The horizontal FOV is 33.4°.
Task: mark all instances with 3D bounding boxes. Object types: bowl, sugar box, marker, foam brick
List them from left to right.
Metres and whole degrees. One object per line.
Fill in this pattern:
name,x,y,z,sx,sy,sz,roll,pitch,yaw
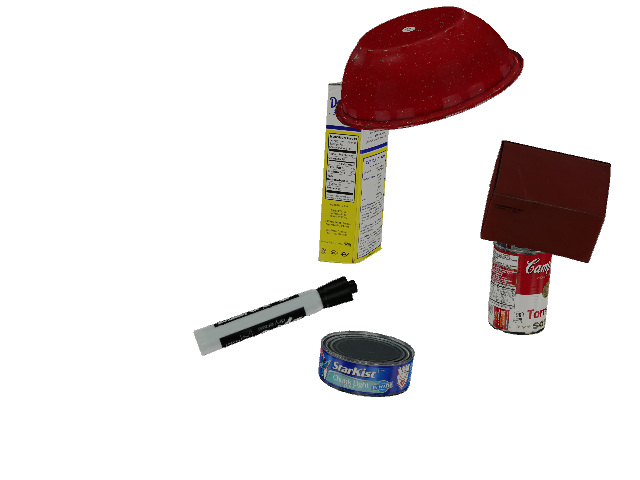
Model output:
marker,-0.031,0.053,0.762,0.121,0.020,0.020,-20,3,-7
sugar box,0.035,-0.070,1.067,0.048,0.176,0.093,5,11,19
bowl,0.082,-0.150,0.880,0.162,0.055,0.162,-16,25,8
foam brick,0.155,-0.027,0.736,0.078,0.051,0.053,14,-37,6

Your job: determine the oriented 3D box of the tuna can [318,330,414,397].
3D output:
tuna can,0.041,0.111,0.969,0.086,0.034,0.086,6,13,-2

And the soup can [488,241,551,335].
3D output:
soup can,0.230,0.051,1.235,0.068,0.102,0.068,1,17,-1
